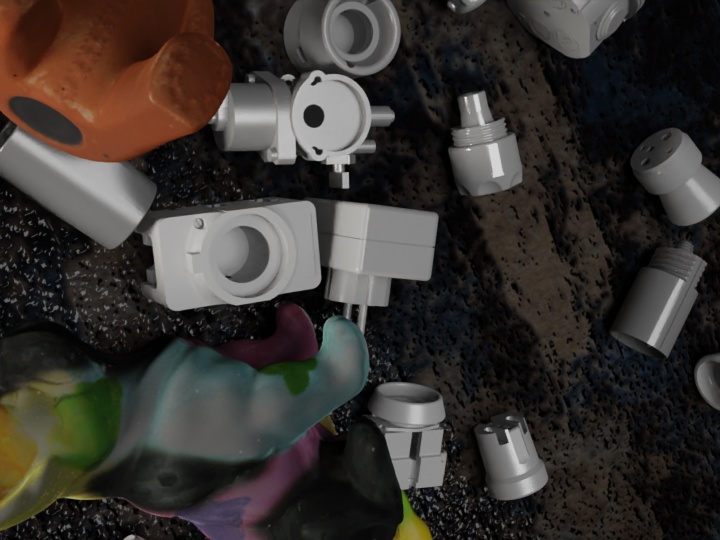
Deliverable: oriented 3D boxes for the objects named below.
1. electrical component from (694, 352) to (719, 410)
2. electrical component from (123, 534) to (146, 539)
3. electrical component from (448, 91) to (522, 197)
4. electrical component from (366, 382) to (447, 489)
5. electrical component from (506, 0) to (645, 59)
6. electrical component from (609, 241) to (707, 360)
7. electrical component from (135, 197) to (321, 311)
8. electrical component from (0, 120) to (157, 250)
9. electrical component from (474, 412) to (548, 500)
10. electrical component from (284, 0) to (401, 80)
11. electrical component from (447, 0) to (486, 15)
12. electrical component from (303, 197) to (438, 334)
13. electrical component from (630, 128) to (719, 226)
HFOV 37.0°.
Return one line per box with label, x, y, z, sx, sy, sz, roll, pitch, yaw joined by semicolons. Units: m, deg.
electrical component;0.287;0.073;0.799;0.065;0.044;0.044;-21;105;-29
electrical component;-0.133;0.180;0.597;0.035;0.035;0.061;40;80;-25
electrical component;0.075;-0.079;0.668;0.043;0.043;0.062;-20;104;-24
electrical component;0.027;0.102;0.664;0.066;0.048;0.055;1;103;-28
electrical component;0.132;-0.175;0.666;0.051;0.080;0.080;-47;114;-9
electrical component;0.211;0.017;0.750;0.043;0.043;0.081;32;81;-27
electrical component;-0.071;-0.010;0.593;0.089;0.056;0.050;-9;100;-26
electrical component;-0.139;-0.064;0.558;0.077;0.043;0.079;37;79;-26
electrical component;0.098;0.122;0.707;0.040;0.040;0.046;-23;100;-23
electrical component;-0.009;-0.135;0.615;0.055;0.047;0.055;-4;98;-27
electrical component;0.055;-0.188;0.645;0.062;0.048;0.048;38;79;-18
electrical component;0.000;0.000;0.615;0.047;0.083;0.075;6;93;-28
electrical component;0.220;-0.064;0.744;0.055;0.045;0.045;45;76;-24
